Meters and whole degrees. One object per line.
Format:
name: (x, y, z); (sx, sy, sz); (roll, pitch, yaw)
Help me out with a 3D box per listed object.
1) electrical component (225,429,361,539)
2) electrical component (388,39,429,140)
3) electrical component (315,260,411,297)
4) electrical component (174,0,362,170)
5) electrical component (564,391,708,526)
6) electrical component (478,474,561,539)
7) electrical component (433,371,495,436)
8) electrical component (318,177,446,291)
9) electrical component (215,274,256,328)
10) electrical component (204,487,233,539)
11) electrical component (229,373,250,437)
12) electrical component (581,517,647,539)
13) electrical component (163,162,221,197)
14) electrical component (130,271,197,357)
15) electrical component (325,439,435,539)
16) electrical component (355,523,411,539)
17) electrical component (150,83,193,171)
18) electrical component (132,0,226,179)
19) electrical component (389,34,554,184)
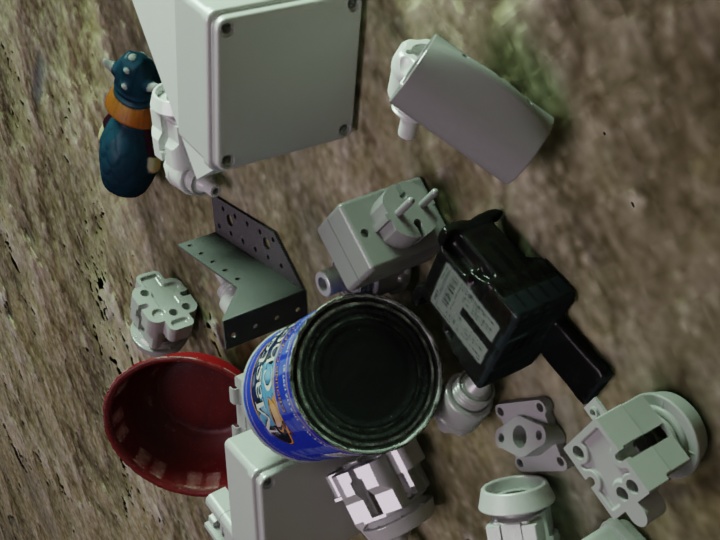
electrical component: (-0.046, 0.170, 0.851); (0.056, 0.109, 0.108); (37, 137, 45)
electrical component: (0.033, -0.104, 0.636); (0.035, 0.035, 0.061); (48, 146, 31)
electrical component: (0.000, 0.000, 0.722); (0.048, 0.062, 0.048); (34, 135, 43)
electrical component: (-0.059, -0.131, 0.692); (0.056, 0.109, 0.108); (43, 140, 40)
electrical component: (0.146, 0.092, 0.557); (0.066, 0.055, 0.048); (56, 147, 20)
electrical component: (0.101, 0.160, 0.671); (0.048, 0.066, 0.055); (-8, 94, 23)
electrical component: (0.070, 0.080, 0.689); (0.035, 0.035, 0.061); (56, 144, 20)
electrical component: (0.023, -0.030, 0.665); (0.047, 0.066, 0.077); (63, 149, 10)
electrical component: (-0.106, 0.023, 0.929); (0.061, 0.035, 0.035); (54, 146, 27)
electrical component: (-0.085, 0.216, 0.956); (0.056, 0.089, 0.050); (45, 142, 34)
electrical component: (-0.069, 0.136, 0.908); (0.079, 0.063, 0.121); (33, 134, 42)
electrical component: (0.153, 0.219, 0.622); (0.108, 0.056, 0.108); (48, 143, 31)
electrical component: (-0.140, -0.079, 0.920); (0.061, 0.035, 0.035); (35, 135, 39)
electrical component: (-0.196, 0.048, 1.061); (0.078, 0.058, 0.057); (49, 141, 30)
electrical component: (0.020, 0.163, 0.790); (0.078, 0.058, 0.057); (-28, 88, 34)
electrical component: (0.022, 0.201, 0.835); (0.061, 0.035, 0.035); (43, 140, 33)
electrical component: (-0.139, -0.120, 0.872); (0.078, 0.058, 0.057); (36, 139, 43)
electrical component: (-0.102, -0.154, 0.789); (0.089, 0.062, 0.150); (-16, 95, 59)
electrical component: (0.059, -0.087, 0.584); (0.077, 0.043, 0.079); (34, -171, -6)
